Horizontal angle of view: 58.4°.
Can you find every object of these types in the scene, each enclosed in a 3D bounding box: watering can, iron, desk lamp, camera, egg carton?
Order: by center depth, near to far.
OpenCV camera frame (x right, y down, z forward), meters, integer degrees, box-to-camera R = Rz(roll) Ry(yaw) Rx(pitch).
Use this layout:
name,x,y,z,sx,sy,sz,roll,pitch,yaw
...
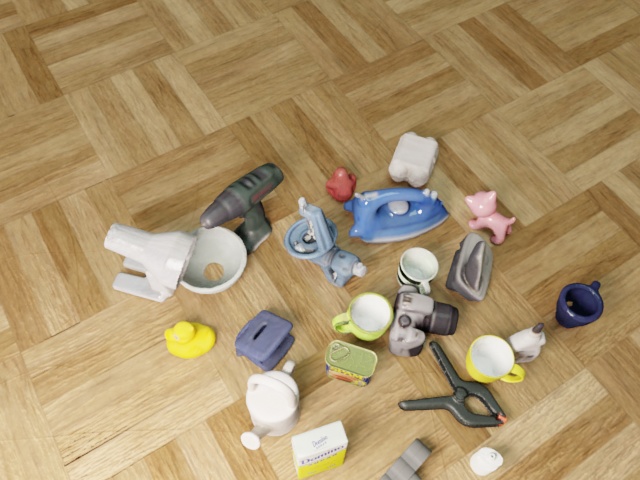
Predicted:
name,x,y,z,sx,sy,sz,roll,pitch,yaw
watering can,-0.089,0.305,1.073,0.101,0.194,0.173,3,59,0
desk lamp,-0.354,0.046,1.206,0.203,0.213,0.118,13,60,6
camera,0.221,0.172,1.215,0.136,0.101,0.143,11,60,5
iron,0.190,-0.080,1.339,0.258,0.141,0.118,-7,60,-6
egg carton,0.240,-0.205,1.456,0.107,0.069,0.150,17,60,9

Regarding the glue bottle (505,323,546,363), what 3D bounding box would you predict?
name,x,y,z,sx,sy,sz,roll,pitch,yaw
glue bottle,0.420,0.205,1.159,0.078,0.173,0.037,-1,59,-2

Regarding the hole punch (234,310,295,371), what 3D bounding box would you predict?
name,x,y,z,sx,sy,sz,roll,pitch,yaw
hole punch,-0.118,0.204,1.191,0.101,0.091,0.109,32,64,16

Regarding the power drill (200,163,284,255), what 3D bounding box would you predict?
name,x,y,z,sx,sy,sz,roll,pitch,yaw
power drill,-0.167,-0.060,1.277,0.075,0.208,0.230,33,64,17

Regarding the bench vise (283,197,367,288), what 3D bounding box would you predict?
name,x,y,z,sx,sy,sz,roll,pitch,yaw
bench vise,0.015,-0.005,1.244,0.207,0.220,0.121,16,60,8

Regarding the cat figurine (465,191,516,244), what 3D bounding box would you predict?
name,x,y,z,sx,sy,sz,roll,pitch,yaw
cat figurine,0.401,-0.066,1.351,0.127,0.118,0.067,34,64,17

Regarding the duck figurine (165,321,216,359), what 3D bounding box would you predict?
name,x,y,z,sx,sy,sz,roll,pitch,yaw
duck figurine,-0.273,0.199,1.193,0.104,0.086,0.077,-5,60,-4

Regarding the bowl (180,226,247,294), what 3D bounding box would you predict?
name,x,y,z,sx,sy,sz,roll,pitch,yaw
bowl,-0.244,0.056,1.284,0.167,0.075,0.167,1,59,-1

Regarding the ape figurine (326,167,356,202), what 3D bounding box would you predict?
name,x,y,z,sx,sy,sz,roll,pitch,yaw
ape figurine,0.053,-0.144,1.401,0.078,0.092,0.076,-1,59,-2

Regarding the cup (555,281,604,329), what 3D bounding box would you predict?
name,x,y,z,sx,sy,sz,roll,pitch,yaw
cup,0.559,0.143,1.245,0.091,0.095,0.118,40,66,20

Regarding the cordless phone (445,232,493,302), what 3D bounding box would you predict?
name,x,y,z,sx,sy,sz,roll,pitch,yaw
cordless phone,0.345,0.036,1.250,0.094,0.185,0.147,15,60,8
